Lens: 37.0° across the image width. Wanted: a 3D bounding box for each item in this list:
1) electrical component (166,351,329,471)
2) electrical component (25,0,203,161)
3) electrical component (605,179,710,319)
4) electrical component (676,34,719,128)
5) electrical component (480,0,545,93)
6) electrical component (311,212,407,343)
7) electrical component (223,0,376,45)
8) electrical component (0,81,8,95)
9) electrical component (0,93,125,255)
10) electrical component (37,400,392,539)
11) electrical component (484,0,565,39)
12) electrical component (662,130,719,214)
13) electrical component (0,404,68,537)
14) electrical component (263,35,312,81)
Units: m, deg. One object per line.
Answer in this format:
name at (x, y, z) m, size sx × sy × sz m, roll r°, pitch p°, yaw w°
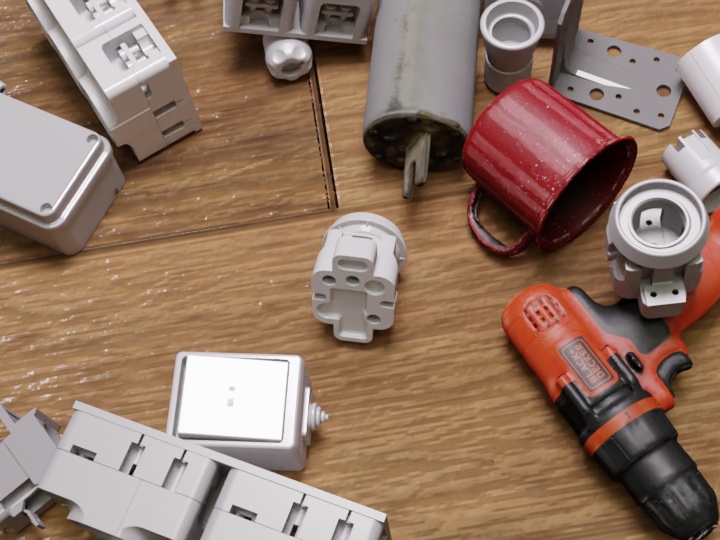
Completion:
electrical component at (-0.068, 0.088, 0.672) m, size 0.096 × 0.061 × 0.061 m, roll 1°, pitch 66°, yaw 5°
electrical component at (-0.185, -0.163, 0.779) m, size 0.062 × 0.089 × 0.150 m, roll -32°, pitch 67°, yaw -10°
electrical component at (0.178, -0.018, 0.646) m, size 0.058 × 0.057 × 0.078 m, roll -7°, pitch 63°, yaw 6°
electrical component at (0.261, -0.120, 0.751) m, size 0.043 × 0.043 × 0.081 m, roll -26°, pitch 76°, yaw -8°
electrical component at (0.107, -0.156, 0.768) m, size 0.044 × 0.065 × 0.044 m, roll -2°, pitch 65°, yaw 3°
electrical component at (0.000, 0.000, 0.703) m, size 0.058 × 0.078 × 0.057 m, roll 7°, pitch 45°, yaw 7°
electrical component at (-0.047, -0.263, 0.805) m, size 0.105 × 0.060 × 0.186 m, roll 3°, pitch 58°, yaw -12°
electrical component at (-0.292, -0.149, 0.811) m, size 0.061 × 0.035 × 0.035 m, roll 32°, pitch 71°, yaw 15°
electrical component at (-0.235, -0.071, 0.759) m, size 0.113 × 0.057 × 0.078 m, roll 23°, pitch 69°, yaw 14°
electrical component at (-0.080, 0.148, 0.621) m, size 0.186 × 0.105 × 0.060 m, roll 18°, pitch 68°, yaw 12°
electrical component at (0.125, -0.223, 0.804) m, size 0.062 × 0.061 × 0.096 m, roll 3°, pitch 59°, yaw 5°
electrical component at (0.234, -0.068, 0.734) m, size 0.040 × 0.040 × 0.046 m, roll -26°, pitch 60°, yaw -8°
electrical component at (-0.210, 0.128, 0.675) m, size 0.064 × 0.042 × 0.081 m, roll -39°, pitch 68°, yaw -11°
electrical component at (-0.056, -0.174, 0.806) m, size 0.035 × 0.035 × 0.061 m, roll -12°, pitch 63°, yaw -1°
